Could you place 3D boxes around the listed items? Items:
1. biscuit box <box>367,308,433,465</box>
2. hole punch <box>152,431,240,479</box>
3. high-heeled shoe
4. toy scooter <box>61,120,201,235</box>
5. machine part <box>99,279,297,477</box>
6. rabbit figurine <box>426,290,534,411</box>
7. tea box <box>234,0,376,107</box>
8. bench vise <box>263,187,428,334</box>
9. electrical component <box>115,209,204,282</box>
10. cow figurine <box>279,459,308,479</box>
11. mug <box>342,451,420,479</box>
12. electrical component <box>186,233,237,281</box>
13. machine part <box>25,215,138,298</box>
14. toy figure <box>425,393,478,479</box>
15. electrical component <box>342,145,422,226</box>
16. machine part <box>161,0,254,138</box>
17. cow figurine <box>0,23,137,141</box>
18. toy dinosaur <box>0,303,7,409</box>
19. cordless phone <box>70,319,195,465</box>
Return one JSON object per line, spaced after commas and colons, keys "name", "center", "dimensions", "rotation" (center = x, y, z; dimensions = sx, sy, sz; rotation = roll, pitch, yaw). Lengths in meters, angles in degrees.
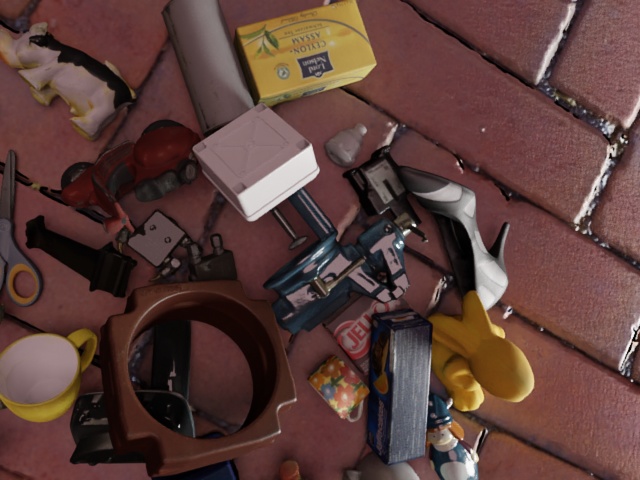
{"name": "biscuit box", "center": [0.104, 0.197, 0.719], "dimensions": [0.063, 0.059, 0.202], "rotation": [-5, 105, -21]}
{"name": "hole punch", "center": [-0.154, 0.324, 0.679], "dimensions": [0.142, 0.092, 0.115], "rotation": [-19, 96, -15]}
{"name": "high-heeled shoe", "center": [0.174, 0.005, 0.737], "dimensions": [0.248, 0.086, 0.145], "rotation": [25, 88, -27]}
{"name": "toy scooter", "center": [-0.222, -0.070, 0.653], "dimensions": [0.184, 0.135, 0.075], "rotation": [-26, 136, -8]}
{"name": "machine part", "center": [-0.143, 0.153, 0.623], "dimensions": [0.201, 0.087, 0.201], "rotation": [-4, 60, -31]}
{"name": "rabbit figurine", "center": [0.217, 0.149, 0.716], "dimensions": [0.122, 0.173, 0.162], "rotation": [-30, 99, -7]}
{"name": "tea box", "center": [-0.022, -0.249, 0.727], "dimensions": [0.170, 0.068, 0.098], "rotation": [-21, 93, -14]}
{"name": "bench vise", "center": [-0.001, -0.003, 0.689], "dimensions": [0.223, 0.129, 0.240], "rotation": [-37, 93, 13]}
{"name": "electrical component", "center": [-0.213, 0.005, 0.694], "dimensions": [0.078, 0.045, 0.102], "rotation": [-45, 97, -8]}
{"name": "cow figurine", "center": [-0.069, 0.395, 0.688], "dimensions": [0.195, 0.086, 0.127], "rotation": [-45, 140, -24]}
{"name": "mug", "center": [0.089, 0.333, 0.718], "dimensions": [0.109, 0.107, 0.080], "rotation": [21, 83, -13]}
{"name": "electrical component", "center": [-0.142, 0.041, 0.703], "dimensions": [0.063, 0.021, 0.093], "rotation": [-24, 115, -36]}
{"name": "machine part", "center": [-0.297, 0.019, 0.665], "dimensions": [0.139, 0.084, 0.039], "rotation": [30, 40, -4]}
{"name": "toy figure", "center": [0.178, 0.284, 0.751], "dimensions": [0.064, 0.058, 0.154], "rotation": [-28, 107, -11]}
{"name": "electrical component", "center": [0.096, -0.066, 0.758], "dimensions": [0.075, 0.048, 0.119], "rotation": [-38, 97, -10]}
{"name": "machine part", "center": [-0.141, -0.224, 0.699], "dimensions": [0.079, 0.079, 0.243], "rotation": [-20, 92, -11]}
{"name": "cow figurine", "center": [-0.317, -0.210, 0.666], "dimensions": [0.167, 0.068, 0.098], "rotation": [43, 75, -11]}
{"name": "toy dinosaur", "center": [-0.466, 0.153, 0.607], "dimensions": [0.192, 0.131, 0.404], "rotation": [1, 100, 6]}
{"name": "cordless phone", "center": [-0.231, 0.185, 0.677], "dimensions": [0.147, 0.088, 0.184], "rotation": [-3, 70, 7]}
